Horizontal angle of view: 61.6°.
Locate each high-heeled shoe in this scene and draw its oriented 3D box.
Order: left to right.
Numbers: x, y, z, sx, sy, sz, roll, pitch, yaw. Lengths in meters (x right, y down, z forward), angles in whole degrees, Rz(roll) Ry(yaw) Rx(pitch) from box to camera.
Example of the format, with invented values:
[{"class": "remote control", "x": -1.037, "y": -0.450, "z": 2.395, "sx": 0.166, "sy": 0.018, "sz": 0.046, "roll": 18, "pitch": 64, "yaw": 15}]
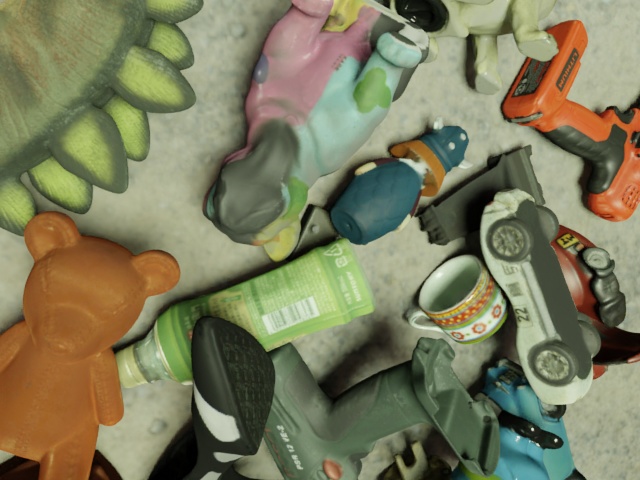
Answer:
[{"class": "high-heeled shoe", "x": -0.108, "y": 0.149, "z": 0.427, "sx": 0.145, "sy": 0.086, "sz": 0.248, "roll": -5, "pitch": 125, "yaw": 9}]

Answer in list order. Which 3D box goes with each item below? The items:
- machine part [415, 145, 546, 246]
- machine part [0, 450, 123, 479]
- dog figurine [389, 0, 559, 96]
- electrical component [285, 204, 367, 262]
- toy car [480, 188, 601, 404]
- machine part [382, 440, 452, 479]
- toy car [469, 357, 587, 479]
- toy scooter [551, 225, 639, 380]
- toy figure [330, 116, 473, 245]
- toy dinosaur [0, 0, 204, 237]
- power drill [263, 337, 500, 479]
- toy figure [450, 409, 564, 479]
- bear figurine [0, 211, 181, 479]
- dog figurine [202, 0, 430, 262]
[{"class": "machine part", "x": 0.164, "y": -0.038, "z": 0.539, "sx": 0.139, "sy": 0.039, "sz": 0.084, "roll": -24, "pitch": 110, "yaw": -14}, {"class": "machine part", "x": -0.242, "y": 0.293, "z": 0.442, "sx": 0.201, "sy": 0.087, "sz": 0.201, "roll": -28, "pitch": 107, "yaw": -11}, {"class": "dog figurine", "x": 0.156, "y": -0.256, "z": 0.480, "sx": 0.172, "sy": 0.121, "sz": 0.190, "roll": 30, "pitch": 75, "yaw": -22}, {"class": "electrical component", "x": -0.001, "y": -0.002, "z": 0.501, "sx": 0.094, "sy": 0.021, "sz": 0.063, "roll": 24, "pitch": 91, "yaw": -18}, {"class": "toy car", "x": 0.200, "y": 0.049, "z": 0.495, "sx": 0.073, "sy": 0.056, "sz": 0.201, "roll": -19, "pitch": 89, "yaw": -44}, {"class": "machine part", "x": 0.125, "y": 0.315, "z": 0.563, "sx": 0.079, "sy": 0.079, "sz": 0.243, "roll": -24, "pitch": 106, "yaw": -12}, {"class": "toy car", "x": 0.195, "y": 0.210, "z": 0.550, "sx": 0.103, "sy": 0.109, "sz": 0.161, "roll": -18, "pitch": 102, "yaw": -12}, {"class": "toy scooter", "x": 0.275, "y": 0.072, "z": 0.539, "sx": 0.075, "sy": 0.135, "sz": 0.183, "roll": -26, "pitch": 104, "yaw": -12}, {"class": "toy figure", "x": 0.076, "y": -0.057, "z": 0.493, "sx": 0.154, "sy": 0.058, "sz": 0.064, "roll": -39, "pitch": 129, "yaw": -23}, {"class": "toy dinosaur", "x": -0.208, "y": -0.115, "z": 0.379, "sx": 0.198, "sy": 0.105, "sz": 0.471, "roll": 39, "pitch": 93, "yaw": -23}, {"class": "power drill", "x": 0.047, "y": 0.178, "z": 0.474, "sx": 0.232, "sy": 0.207, "sz": 0.086, "roll": 58, "pitch": 38, "yaw": -7}, {"class": "toy figure", "x": 0.143, "y": 0.239, "z": 0.473, "sx": 0.082, "sy": 0.089, "sz": 0.180, "roll": 30, "pitch": 79, "yaw": 3}, {"class": "bear figurine", "x": -0.184, "y": 0.090, "z": 0.377, "sx": 0.120, "sy": 0.132, "sz": 0.195, "roll": 25, "pitch": 118, "yaw": -18}, {"class": "dog figurine", "x": -0.014, "y": -0.090, "z": 0.444, "sx": 0.108, "sy": 0.191, "sz": 0.219, "roll": 32, "pitch": 119, "yaw": -1}]
